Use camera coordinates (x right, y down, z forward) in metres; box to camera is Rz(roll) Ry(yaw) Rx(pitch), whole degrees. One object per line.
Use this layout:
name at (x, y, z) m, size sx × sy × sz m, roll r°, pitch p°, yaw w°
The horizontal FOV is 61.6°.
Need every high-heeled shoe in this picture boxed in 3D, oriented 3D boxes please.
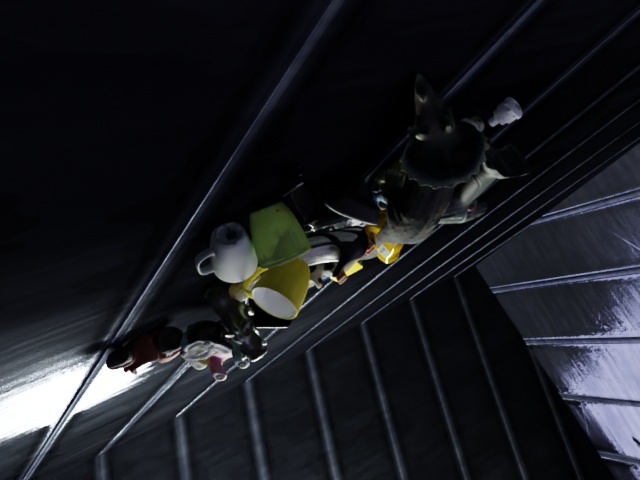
high-heeled shoe at (-0.034, 0.008, 1.046) m, size 0.145 × 0.249 × 0.086 m, roll -62°, pitch 155°, yaw -42°

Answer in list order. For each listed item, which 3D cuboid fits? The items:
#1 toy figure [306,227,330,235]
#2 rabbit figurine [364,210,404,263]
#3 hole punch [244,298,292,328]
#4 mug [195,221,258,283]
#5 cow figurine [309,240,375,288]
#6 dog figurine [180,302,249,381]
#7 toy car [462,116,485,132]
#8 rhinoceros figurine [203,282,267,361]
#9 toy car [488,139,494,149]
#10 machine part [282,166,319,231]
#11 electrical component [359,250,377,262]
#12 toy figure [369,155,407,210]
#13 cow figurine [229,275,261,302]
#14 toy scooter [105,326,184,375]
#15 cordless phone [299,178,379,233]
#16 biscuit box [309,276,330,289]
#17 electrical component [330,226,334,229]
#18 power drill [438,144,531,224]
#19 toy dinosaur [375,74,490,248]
toy figure at (-0.050, 0.009, 1.101) m, size 0.154 × 0.064 × 0.057 m, roll -34°, pitch 156°, yaw 18°
rabbit figurine at (0.187, -0.055, 1.287) m, size 0.173 × 0.122 × 0.162 m, roll -37°, pitch 160°, yaw -31°
hole punch at (-0.125, 0.142, 1.290) m, size 0.142 × 0.115 × 0.092 m, roll 5°, pitch -169°, yaw -15°
mug at (-0.162, 0.018, 0.921) m, size 0.109 × 0.081 × 0.107 m, roll -16°, pitch 151°, yaw -14°
cow figurine at (0.021, 0.041, 1.261) m, size 0.195 × 0.127 × 0.085 m, roll -44°, pitch 164°, yaw 0°
dog figurine at (-0.236, 0.215, 1.289) m, size 0.108 × 0.219 × 0.191 m, roll -39°, pitch 118°, yaw 20°
toy car at (0.243, -0.172, 1.078) m, size 0.073 × 0.056 × 0.201 m, roll -21°, pitch 164°, yaw -50°
rhinoceros figurine at (-0.178, 0.173, 1.165) m, size 0.073 × 0.190 × 0.112 m, roll -32°, pitch -177°, yaw -6°
toy car at (0.292, -0.148, 1.169) m, size 0.053 × 0.089 × 0.202 m, roll -5°, pitch 150°, yaw -48°
machine part at (-0.027, -0.072, 0.891) m, size 0.039 × 0.084 × 0.138 m, roll -6°, pitch 159°, yaw 12°
electrical component at (0.161, -0.002, 1.451) m, size 0.115 × 0.058 × 0.134 m, roll -20°, pitch 162°, yaw -38°
toy figure at (0.166, -0.125, 1.041) m, size 0.180 × 0.089 × 0.082 m, roll -30°, pitch -173°, yaw 36°
cow figurine at (-0.120, 0.078, 1.165) m, size 0.167 × 0.068 × 0.098 m, roll -13°, pitch 128°, yaw -52°
toy scooter at (-0.402, 0.264, 1.243) m, size 0.184 × 0.075 × 0.135 m, roll -17°, pitch 158°, yaw -30°
cordless phone at (0.014, -0.044, 0.998) m, size 0.184 × 0.088 × 0.146 m, roll -20°, pitch -175°, yaw 6°
biscuit box at (-0.030, 0.089, 1.385) m, size 0.203 × 0.059 × 0.062 m, roll -28°, pitch 164°, yaw -6°
electrical component at (-0.002, -0.004, 1.177) m, size 0.078 × 0.045 × 0.102 m, roll -28°, pitch 165°, yaw 0°
power drill at (0.318, -0.105, 1.087) m, size 0.232 × 0.086 × 0.207 m, roll -9°, pitch 160°, yaw -36°
toy dinosaur at (0.165, -0.073, 0.901) m, size 0.192 × 0.131 × 0.404 m, roll -69°, pitch 175°, yaw -49°
